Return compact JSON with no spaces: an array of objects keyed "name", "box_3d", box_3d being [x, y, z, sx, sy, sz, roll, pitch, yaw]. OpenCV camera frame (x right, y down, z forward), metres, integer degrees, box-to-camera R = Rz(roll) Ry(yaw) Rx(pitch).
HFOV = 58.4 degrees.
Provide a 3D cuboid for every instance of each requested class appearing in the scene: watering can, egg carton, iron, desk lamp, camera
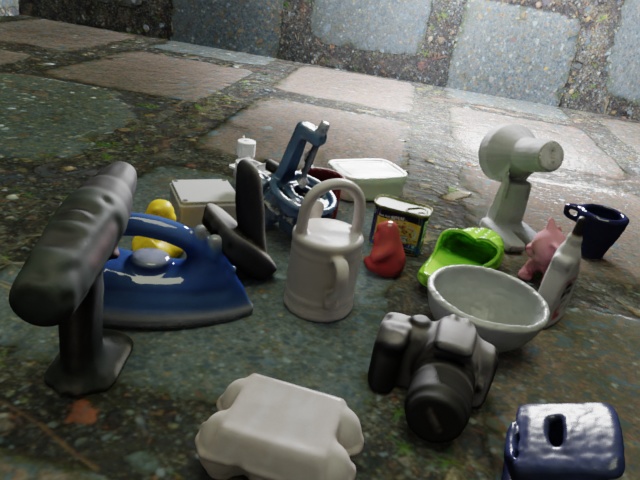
[{"name":"watering can","box_3d":[0.005,0.003,0.793,0.101,0.194,0.172,-12,33,-37]},{"name":"egg carton","box_3d":[-0.035,0.189,0.541,0.150,0.069,0.107,13,26,9]},{"name":"iron","box_3d":[-0.210,0.027,0.735,0.258,0.141,0.118,4,26,-10]},{"name":"desk lamp","box_3d":[0.393,-0.110,1.129,0.118,0.213,0.203,1,27,-15]},{"name":"camera","box_3d":[0.123,0.147,0.642,0.143,0.101,0.137,15,26,13]}]

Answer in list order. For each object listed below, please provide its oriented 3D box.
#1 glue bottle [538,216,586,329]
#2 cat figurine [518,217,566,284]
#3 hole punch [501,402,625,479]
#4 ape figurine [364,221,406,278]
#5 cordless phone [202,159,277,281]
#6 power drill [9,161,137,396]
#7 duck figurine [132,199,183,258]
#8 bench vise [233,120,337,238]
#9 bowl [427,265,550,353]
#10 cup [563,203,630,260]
[{"name":"glue bottle","box_3d":[0.358,0.044,0.845,0.037,0.173,0.078,27,31,33]},{"name":"cat figurine","box_3d":[0.392,0.015,0.981,0.067,0.118,0.128,22,29,26]},{"name":"hole punch","box_3d":[0.236,0.208,0.564,0.101,0.091,0.109,16,26,14]},{"name":"ape figurine","box_3d":[0.105,0.011,0.927,0.076,0.092,0.078,23,29,27]},{"name":"cordless phone","box_3d":[-0.120,-0.043,0.857,0.094,0.185,0.147,-9,31,-33]},{"name":"power drill","box_3d":[-0.245,0.045,0.609,0.075,0.208,0.229,7,26,-3]},{"name":"duck figurine","box_3d":[-0.248,-0.018,0.880,0.077,0.086,0.104,9,26,0]},{"name":"bench vise","box_3d":[-0.061,-0.104,0.961,0.207,0.220,0.121,13,26,9]},{"name":"bowl","box_3d":[0.223,0.105,0.792,0.167,0.075,0.167,7,26,-3]},{"name":"cup","box_3d":[0.524,-0.017,1.115,0.117,0.095,0.092,23,29,26]}]
